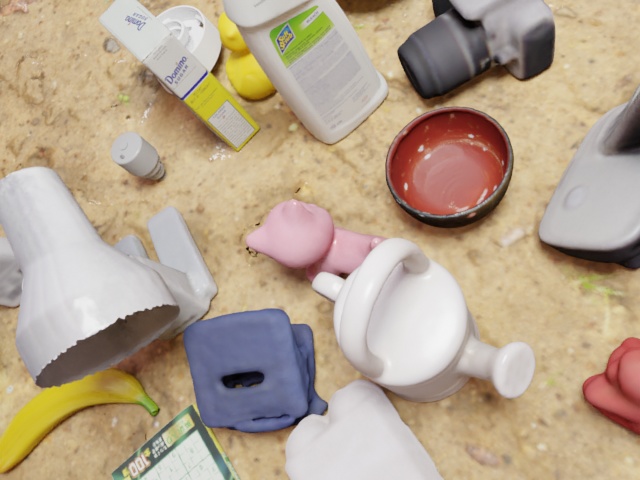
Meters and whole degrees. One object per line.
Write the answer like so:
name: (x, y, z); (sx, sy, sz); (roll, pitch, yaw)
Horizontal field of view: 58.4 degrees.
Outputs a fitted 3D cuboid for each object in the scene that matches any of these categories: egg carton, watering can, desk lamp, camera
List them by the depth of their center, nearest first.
watering can: (0.069, 0.061, 0.426); (0.172, 0.194, 0.101); (0, 70, 20)
egg carton: (0.040, 0.195, 0.455); (0.107, 0.069, 0.150); (-40, 62, 2)
desk lamp: (-0.191, 0.034, 0.522); (0.118, 0.214, 0.203); (-35, 62, 5)
camera: (0.138, -0.214, 0.561); (0.136, 0.101, 0.143); (-30, 63, 7)

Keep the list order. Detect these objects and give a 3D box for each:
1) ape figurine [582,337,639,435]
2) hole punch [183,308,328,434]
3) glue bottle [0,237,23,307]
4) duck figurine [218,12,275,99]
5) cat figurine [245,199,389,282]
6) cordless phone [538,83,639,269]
ape figurine: (0.230, 0.101, 0.410); (0.077, 0.092, 0.076); (-17, 65, 13)
hole punch: (-0.059, 0.119, 0.510); (0.108, 0.091, 0.101); (-12, 66, 16)
glue bottle: (-0.376, 0.020, 0.619); (0.078, 0.173, 0.037); (-44, 61, 0)
duck figurine: (-0.085, -0.222, 0.655); (0.077, 0.086, 0.104); (-13, 66, 16)
cat figurine: (0.005, 0.002, 0.517); (0.127, 0.118, 0.067); (11, 74, 24)
cordless phone: (0.228, -0.067, 0.422); (0.093, 0.185, 0.148); (24, 79, 27)
